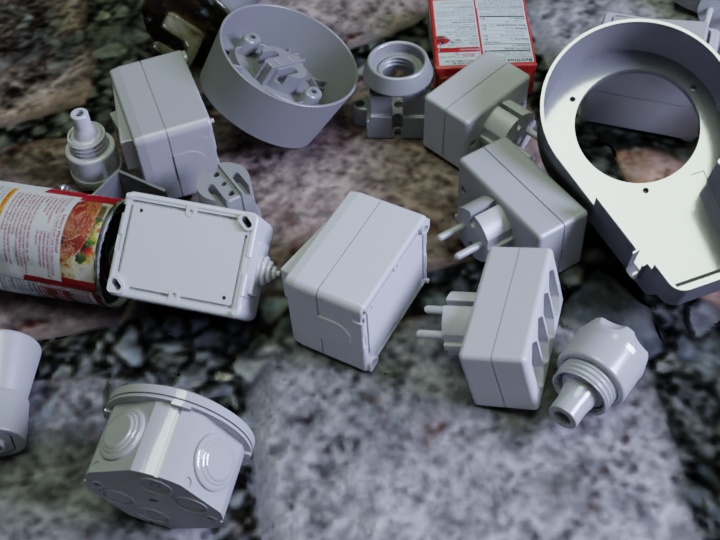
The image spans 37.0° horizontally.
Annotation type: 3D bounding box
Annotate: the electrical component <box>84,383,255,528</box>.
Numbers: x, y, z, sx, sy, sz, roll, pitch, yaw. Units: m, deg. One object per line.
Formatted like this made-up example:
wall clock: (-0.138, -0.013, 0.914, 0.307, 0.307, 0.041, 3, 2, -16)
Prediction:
electrical component: (-0.099, 0.097, 0.558, 0.080, 0.080, 0.051, 9, 57, 11)

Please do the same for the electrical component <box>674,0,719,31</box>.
electrical component: (0.276, -0.205, 0.808, 0.077, 0.043, 0.079, 15, 54, 16)

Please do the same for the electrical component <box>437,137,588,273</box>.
electrical component: (0.085, -0.030, 0.672, 0.076, 0.047, 0.083, -27, 54, -18)

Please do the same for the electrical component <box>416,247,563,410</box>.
electrical component: (0.071, 0.032, 0.623, 0.076, 0.047, 0.083, 2, 49, 23)

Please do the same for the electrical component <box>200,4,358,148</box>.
electrical component: (-0.057, -0.133, 0.736, 0.099, 0.064, 0.099, 26, 32, -18)

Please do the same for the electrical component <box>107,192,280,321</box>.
electrical component: (-0.093, -0.005, 0.646, 0.096, 0.061, 0.061, 10, 85, 7)

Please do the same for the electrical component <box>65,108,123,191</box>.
electrical component: (-0.181, -0.082, 0.722, 0.035, 0.061, 0.035, -2, 50, 2)

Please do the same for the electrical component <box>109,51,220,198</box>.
electrical component: (-0.137, -0.101, 0.735, 0.061, 0.061, 0.096, -18, 52, -11)

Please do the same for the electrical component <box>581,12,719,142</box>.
electrical component: (0.195, -0.139, 0.746, 0.096, 0.061, 0.061, 13, 53, 14)

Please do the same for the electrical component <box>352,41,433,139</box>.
electrical component: (0.027, -0.125, 0.748, 0.066, 0.055, 0.048, 1, 50, 4)

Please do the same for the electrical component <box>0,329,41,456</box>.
electrical component: (-0.205, 0.072, 0.610, 0.044, 0.044, 0.065, -7, 55, -2)

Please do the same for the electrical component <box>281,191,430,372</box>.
electrical component: (0.000, 0.000, 0.642, 0.061, 0.061, 0.096, 21, 55, 20)

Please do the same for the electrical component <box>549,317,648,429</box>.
electrical component: (0.128, 0.060, 0.597, 0.043, 0.043, 0.062, 29, 59, 25)

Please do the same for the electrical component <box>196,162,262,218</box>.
electrical component: (-0.085, -0.041, 0.692, 0.040, 0.046, 0.040, -2, 50, 2)

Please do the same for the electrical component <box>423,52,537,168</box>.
electrical component: (0.093, -0.099, 0.729, 0.077, 0.047, 0.066, 37, 61, 27)
